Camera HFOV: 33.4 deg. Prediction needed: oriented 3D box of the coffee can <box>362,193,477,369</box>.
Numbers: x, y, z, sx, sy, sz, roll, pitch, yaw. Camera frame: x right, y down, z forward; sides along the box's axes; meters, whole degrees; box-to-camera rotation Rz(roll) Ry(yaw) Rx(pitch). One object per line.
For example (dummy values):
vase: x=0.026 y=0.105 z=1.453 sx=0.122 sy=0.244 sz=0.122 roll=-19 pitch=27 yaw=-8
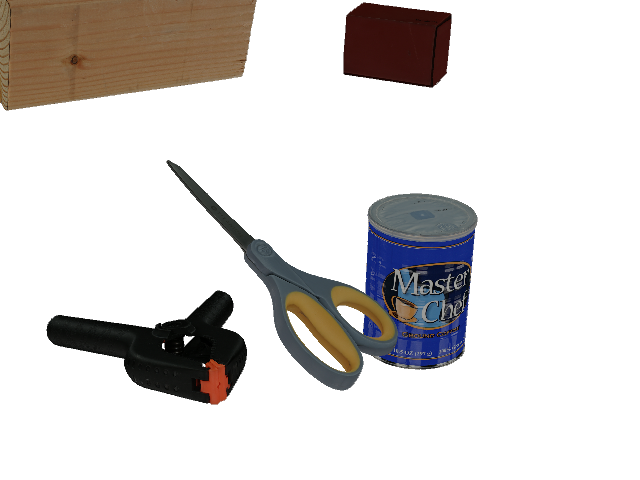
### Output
coffee can: x=0.094 y=0.038 z=1.028 sx=0.103 sy=0.140 sz=0.103 roll=1 pitch=24 yaw=-1

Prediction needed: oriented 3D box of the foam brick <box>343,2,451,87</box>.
foam brick: x=0.063 y=-0.161 z=0.874 sx=0.078 sy=0.051 sz=0.053 roll=12 pitch=26 yaw=17

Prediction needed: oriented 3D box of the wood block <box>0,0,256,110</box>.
wood block: x=-0.164 y=-0.176 z=0.850 sx=0.205 sy=0.091 sz=0.090 roll=-14 pitch=45 yaw=-32

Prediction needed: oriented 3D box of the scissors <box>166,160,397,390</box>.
scissors: x=-0.020 y=0.015 z=0.700 sx=0.096 sy=0.016 sz=0.202 roll=-2 pitch=46 yaw=-40

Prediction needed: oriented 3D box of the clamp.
clamp: x=-0.110 y=0.081 z=0.857 sx=0.164 sy=0.036 sz=0.210 roll=-11 pitch=16 yaw=-31
